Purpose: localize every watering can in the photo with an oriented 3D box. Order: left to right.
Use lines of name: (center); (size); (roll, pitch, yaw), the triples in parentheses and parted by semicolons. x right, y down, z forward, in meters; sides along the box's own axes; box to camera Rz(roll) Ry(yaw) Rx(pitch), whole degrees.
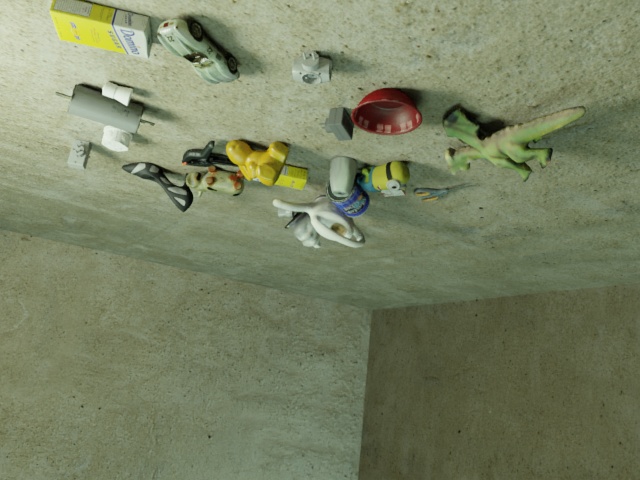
watering can: (0.005, -0.088, 1.754); (0.346, 0.102, 0.229); (29, 24, -12)

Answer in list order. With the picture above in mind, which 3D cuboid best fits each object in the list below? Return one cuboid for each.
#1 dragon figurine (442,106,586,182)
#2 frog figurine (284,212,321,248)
dragon figurine: (0.406, -0.243, 1.208); (0.243, 0.124, 0.404); (15, -18, 0)
frog figurine: (-0.041, -0.034, 1.994); (0.121, 0.158, 0.140); (-37, 14, 22)
